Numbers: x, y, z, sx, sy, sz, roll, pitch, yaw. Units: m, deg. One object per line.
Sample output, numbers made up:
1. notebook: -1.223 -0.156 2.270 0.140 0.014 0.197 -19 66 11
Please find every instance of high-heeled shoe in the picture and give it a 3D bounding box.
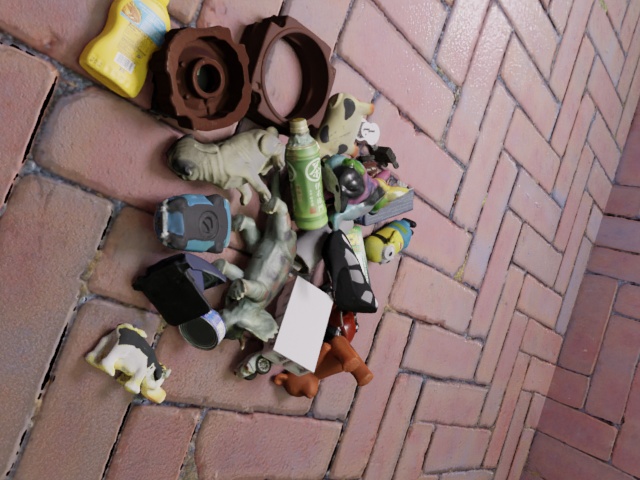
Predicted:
1. high-heeled shoe: 0.074 0.078 1.232 0.248 0.086 0.145 41 47 -55

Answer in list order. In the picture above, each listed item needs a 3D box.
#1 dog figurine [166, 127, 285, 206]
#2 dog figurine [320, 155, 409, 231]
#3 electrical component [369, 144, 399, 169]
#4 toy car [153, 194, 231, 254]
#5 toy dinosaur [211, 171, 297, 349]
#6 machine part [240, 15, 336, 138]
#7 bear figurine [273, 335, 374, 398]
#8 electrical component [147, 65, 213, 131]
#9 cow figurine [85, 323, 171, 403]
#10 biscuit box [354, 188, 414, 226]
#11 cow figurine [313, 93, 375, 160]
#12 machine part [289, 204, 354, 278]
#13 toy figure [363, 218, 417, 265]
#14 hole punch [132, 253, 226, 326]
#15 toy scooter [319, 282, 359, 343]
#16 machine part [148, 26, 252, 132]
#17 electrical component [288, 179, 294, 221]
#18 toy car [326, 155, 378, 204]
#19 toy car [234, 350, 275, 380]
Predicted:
1. dog figurine: -0.172 -0.166 0.990 0.190 0.121 0.172 29 62 -34
2. dog figurine: 0.097 -0.119 1.174 0.219 0.109 0.191 -21 144 -29
3. electrical component: 0.158 -0.212 1.338 0.021 0.063 0.094 -57 133 -17
4. toy car: -0.239 -0.027 0.954 0.161 0.103 0.109 -5 94 -55
5. toy dinosaur: -0.113 0.044 1.103 0.405 0.131 0.192 -63 147 -18
6. machine part: -0.069 -0.319 1.063 0.201 0.087 0.201 20 88 -47
7. bear figurine: 0.002 0.313 1.246 0.196 0.132 0.120 -37 131 -3
8. electrical component: -0.229 -0.268 0.935 0.115 0.058 0.134 14 91 -48
9. cow figurine: -0.326 0.222 0.967 0.098 0.068 0.167 -59 135 -25
10. biscuit box: 0.157 -0.089 1.374 0.202 0.059 0.062 -19 114 -42
11. cow figurine: 0.023 -0.220 1.153 0.127 0.086 0.194 11 110 -37
12. machine part: -0.003 -0.004 1.223 0.243 0.079 0.079 -44 129 -27
13. toy figure: 0.182 0.001 1.411 0.180 0.089 0.082 -41 129 -41
14. hole punch: -0.246 0.076 0.966 0.115 0.142 0.092 57 32 -21
15. toy scooter: 0.059 0.177 1.339 0.135 0.075 0.183 -29 116 -39
16. machine part: -0.193 -0.266 0.890 0.179 0.056 0.179 -16 113 -43
17. electrical component: -0.046 -0.091 1.167 0.045 0.078 0.102 -3 113 -3
18. toy car: 0.075 -0.147 1.279 0.202 0.053 0.089 -21 108 -39
19. toy car: -0.100 0.257 1.193 0.202 0.073 0.056 -14 76 -42
